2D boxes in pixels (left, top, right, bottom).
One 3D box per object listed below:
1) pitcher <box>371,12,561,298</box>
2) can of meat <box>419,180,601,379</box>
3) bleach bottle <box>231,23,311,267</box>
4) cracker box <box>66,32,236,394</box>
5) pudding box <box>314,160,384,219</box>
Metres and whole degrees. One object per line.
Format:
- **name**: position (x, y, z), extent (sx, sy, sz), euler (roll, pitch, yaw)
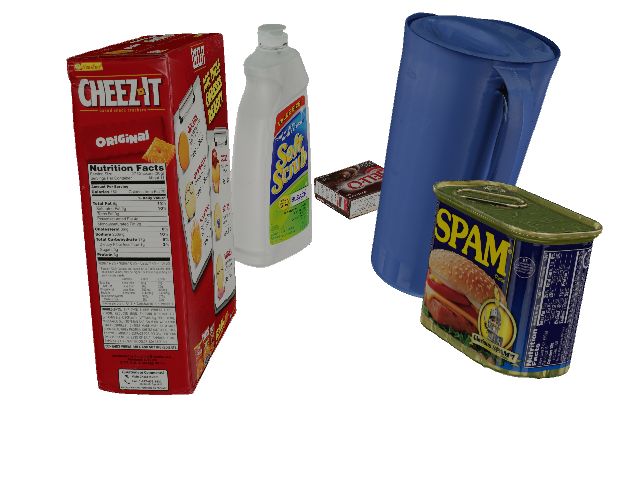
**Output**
- **pitcher**: position (0.120, -0.067, 0.939), extent (0.145, 0.243, 0.149), euler (22, 29, 23)
- **can of meat**: position (0.101, 0.020, 0.593), extent (0.057, 0.084, 0.102), euler (-3, 20, -28)
- **bleach bottle**: position (-0.055, -0.104, 1.144), extent (0.068, 0.251, 0.102), euler (20, 32, 36)
- **cracker box**: position (-0.107, -0.025, 0.717), extent (0.072, 0.214, 0.164), euler (-1, 15, 6)
- **pudding box**: position (0.060, -0.077, 1.613), extent (0.113, 0.039, 0.090), euler (-22, 35, -30)
